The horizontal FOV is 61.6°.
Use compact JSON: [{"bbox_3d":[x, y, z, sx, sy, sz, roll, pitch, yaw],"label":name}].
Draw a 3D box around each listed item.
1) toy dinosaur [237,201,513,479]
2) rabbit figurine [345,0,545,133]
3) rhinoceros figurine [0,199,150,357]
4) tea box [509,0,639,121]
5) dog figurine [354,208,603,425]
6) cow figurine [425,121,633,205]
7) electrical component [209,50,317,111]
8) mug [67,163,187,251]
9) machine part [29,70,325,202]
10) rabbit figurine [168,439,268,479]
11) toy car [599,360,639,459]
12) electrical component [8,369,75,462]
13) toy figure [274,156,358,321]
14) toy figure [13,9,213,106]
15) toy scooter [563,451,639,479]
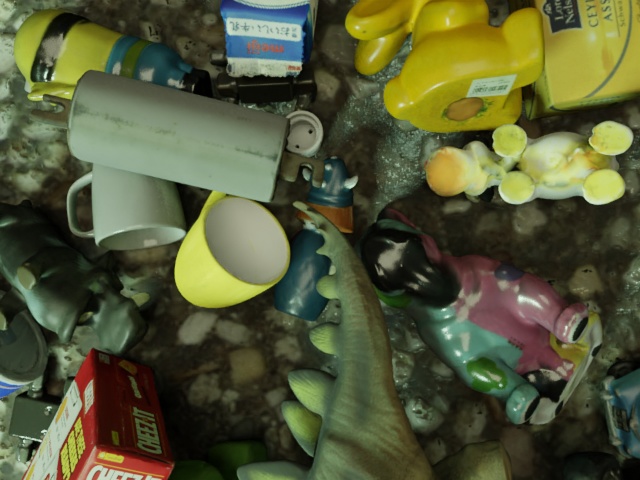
[{"bbox_3d":[0.038,0.197,0.400,0.199,0.105,0.471,-3,79,22],"label":"toy dinosaur"},{"bbox_3d":[0.109,-0.189,0.496,0.162,0.121,0.173,-6,75,11],"label":"rabbit figurine"},{"bbox_3d":[-0.244,0.038,0.501,0.190,0.112,0.073,38,108,14],"label":"rhinoceros figurine"},{"bbox_3d":[0.237,-0.206,0.498,0.098,0.068,0.169,-10,90,2],"label":"tea box"},{"bbox_3d":[0.126,0.057,0.489,0.219,0.191,0.108,35,94,36],"label":"dog figurine"},{"bbox_3d":[0.186,-0.068,0.495,0.168,0.098,0.068,2,95,21],"label":"cow figurine"},{"bbox_3d":[-0.054,-0.153,0.524,0.102,0.045,0.078,-8,61,0],"label":"electrical component"},{"bbox_3d":[-0.187,-0.048,0.514,0.110,0.080,0.107,-11,77,9],"label":"mug"},{"bbox_3d":[-0.114,-0.086,0.454,0.243,0.079,0.079,12,90,-6],"label":"machine part"},{"bbox_3d":[-0.126,0.276,0.499,0.170,0.121,0.159,-20,88,23],"label":"rabbit figurine"},{"bbox_3d":[0.345,0.150,0.473,0.162,0.103,0.109,-8,88,0],"label":"toy car"},{"bbox_3d":[-0.274,0.179,0.538,0.063,0.021,0.094,13,90,2],"label":"electrical component"},{"bbox_3d":[-0.003,-0.002,0.512,0.064,0.058,0.154,17,87,0],"label":"toy figure"},{"bbox_3d":[-0.193,-0.160,0.509,0.180,0.082,0.089,11,94,4],"label":"toy figure"},{"bbox_3d":[0.267,0.255,0.443,0.183,0.075,0.135,23,55,-32],"label":"toy scooter"}]
